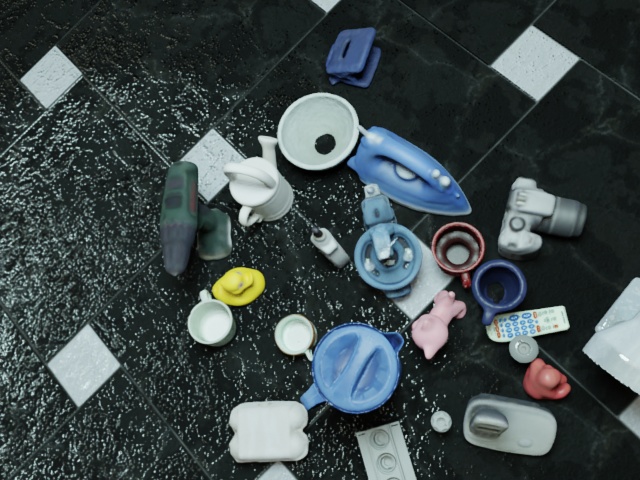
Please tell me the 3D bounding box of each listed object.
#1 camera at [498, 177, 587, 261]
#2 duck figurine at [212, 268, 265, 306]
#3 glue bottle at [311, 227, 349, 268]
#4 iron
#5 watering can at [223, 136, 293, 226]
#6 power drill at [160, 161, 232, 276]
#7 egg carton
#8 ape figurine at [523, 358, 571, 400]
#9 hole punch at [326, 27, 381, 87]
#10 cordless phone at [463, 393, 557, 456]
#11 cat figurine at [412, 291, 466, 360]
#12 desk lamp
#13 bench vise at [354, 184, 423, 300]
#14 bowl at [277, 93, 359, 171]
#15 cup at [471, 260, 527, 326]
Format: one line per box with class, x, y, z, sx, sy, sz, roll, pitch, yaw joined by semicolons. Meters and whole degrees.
camera;0.401;-0.035;1.031;0.136;0.101;0.143;13;79;15
duck figurine;-0.168;0.087;1.129;0.104;0.086;0.077;-16;74;8
glue bottle;0.010;0.004;1.066;0.037;0.173;0.078;-44;72;-1
iron;0.175;-0.135;1.082;0.257;0.141;0.119;32;85;17
watering can;-0.124;-0.117;1.112;0.100;0.194;0.173;-7;75;11
power drill;-0.242;-0.027;1.108;0.075;0.209;0.229;-9;75;10
egg carton;-0.094;0.353;1.057;0.150;0.069;0.107;-7;75;10
ape figurine;0.385;0.237;0.972;0.076;0.092;0.077;-25;73;5
hole punch;0.065;-0.384;1.192;0.101;0.091;0.109;16;80;15
cordless phone;0.308;0.302;0.924;0.147;0.185;0.094;3;77;13
cat figurine;0.207;0.147;1.018;0.067;0.118;0.128;31;84;17
desk lamp;0.508;0.145;0.905;0.117;0.214;0.203;37;86;18
bench vise;0.101;-0.004;1.024;0.121;0.220;0.207;-32;72;3
bowl;0.002;-0.210;1.172;0.167;0.075;0.167;-3;76;11
cup;0.311;0.101;1.020;0.091;0.095;0.118;18;81;16
